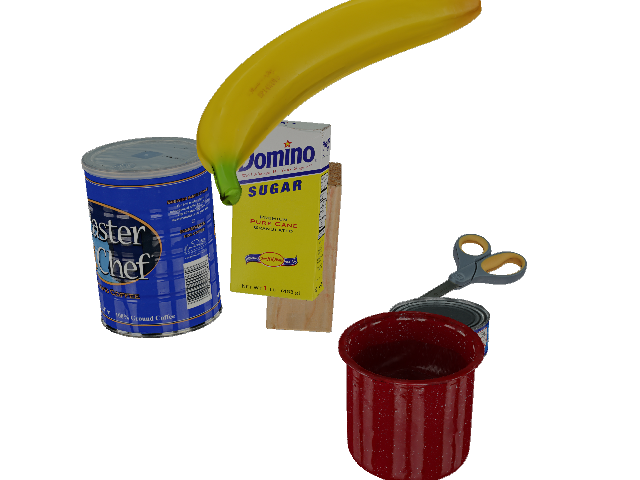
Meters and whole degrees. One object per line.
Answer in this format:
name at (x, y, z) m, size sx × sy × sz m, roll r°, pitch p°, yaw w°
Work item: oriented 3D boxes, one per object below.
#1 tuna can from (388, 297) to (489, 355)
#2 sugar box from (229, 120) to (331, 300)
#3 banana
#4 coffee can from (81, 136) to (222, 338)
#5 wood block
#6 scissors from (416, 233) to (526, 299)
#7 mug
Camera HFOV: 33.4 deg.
tuna can at (0.101, 0.078, 0.910) m, size 0.086 × 0.034 × 0.086 m, roll -1°, pitch 16°, yaw 0°
sugar box at (-0.041, -0.032, 1.080) m, size 0.093 × 0.176 × 0.048 m, roll 5°, pitch 16°, yaw 12°
banana at (0.000, -0.088, 0.569) m, size 0.070 × 0.197 × 0.037 m, roll 38°, pitch -26°, yaw 23°
coffee can at (-0.136, -0.005, 0.875) m, size 0.103 × 0.140 × 0.103 m, roll -2°, pitch 20°, yaw 1°
wood block at (-0.023, 0.006, 1.399) m, size 0.090 × 0.206 × 0.091 m, roll 3°, pitch 24°, yaw -1°
scissors at (0.150, 0.033, 1.222) m, size 0.201 × 0.016 × 0.096 m, roll -11°, pitch 40°, yaw -33°
mug at (0.064, 0.098, 0.704) m, size 0.093 × 0.081 × 0.117 m, roll 12°, pitch 27°, yaw 26°
